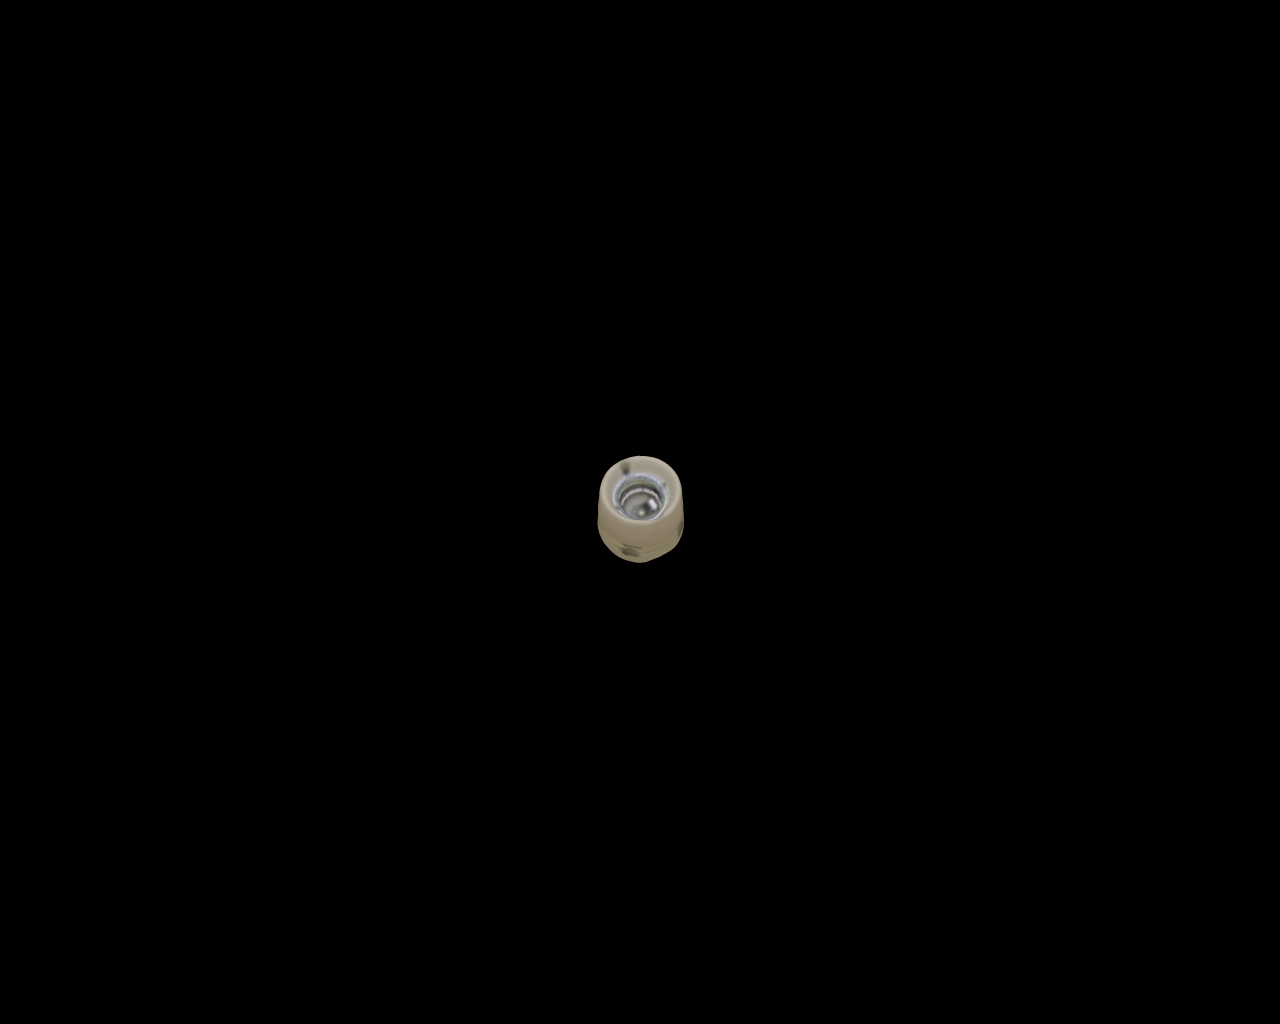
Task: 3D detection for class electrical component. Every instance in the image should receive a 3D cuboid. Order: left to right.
[{"bbox_3d":[0.001,-0.003,0.650,0.055,0.055,0.047,0,-28,0],"label":"electrical component"}]
